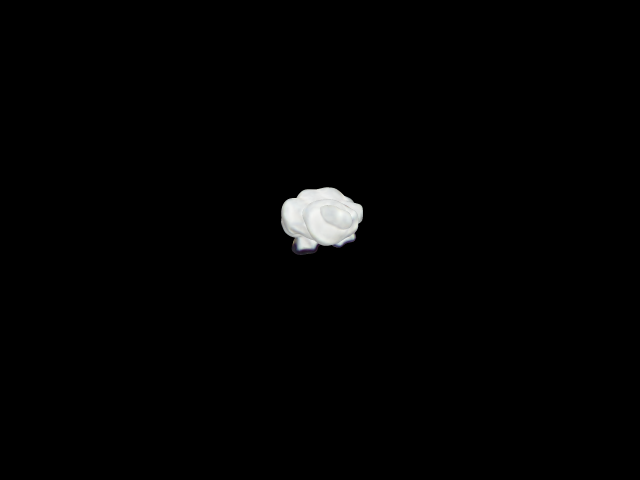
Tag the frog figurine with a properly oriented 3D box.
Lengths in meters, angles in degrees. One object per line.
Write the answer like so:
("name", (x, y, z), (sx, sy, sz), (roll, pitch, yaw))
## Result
("frog figurine", (0.003, -0.043, 0.850), (0.137, 0.124, 0.157), (7, -18, 2))
